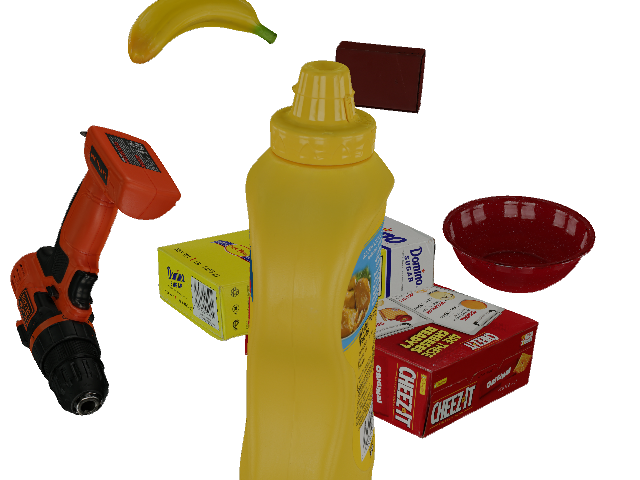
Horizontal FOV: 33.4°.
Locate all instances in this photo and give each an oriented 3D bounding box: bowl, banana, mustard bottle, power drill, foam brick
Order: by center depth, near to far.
[{"bbox_3d":[-0.002,0.021,0.440,0.058,0.192,0.096,8,25,11],"label":"mustard bottle"},{"bbox_3d":[-0.180,0.019,0.840,0.057,0.188,0.185,15,25,-39],"label":"power drill"},{"bbox_3d":[0.052,-0.145,0.948,0.078,0.051,0.053,7,18,7],"label":"foam brick"},{"bbox_3d":[-0.121,-0.210,1.021,0.070,0.037,0.197,45,38,19],"label":"banana"},{"bbox_3d":[0.212,0.010,1.155,0.162,0.055,0.162,-1,30,0],"label":"bowl"}]

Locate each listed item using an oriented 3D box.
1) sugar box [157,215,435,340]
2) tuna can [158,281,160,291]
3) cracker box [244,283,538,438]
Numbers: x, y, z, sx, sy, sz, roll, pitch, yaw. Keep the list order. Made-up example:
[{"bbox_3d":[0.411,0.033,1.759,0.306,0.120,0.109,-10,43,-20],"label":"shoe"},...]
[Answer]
[{"bbox_3d":[-0.015,0.018,0.752,0.175,0.048,0.093,-15,25,-31],"label":"sugar box"},{"bbox_3d":[-0.120,0.037,1.074,0.086,0.034,0.086,8,18,-3],"label":"tuna can"},{"bbox_3d":[0.062,0.091,0.972,0.214,0.072,0.163,20,25,39],"label":"cracker box"}]
